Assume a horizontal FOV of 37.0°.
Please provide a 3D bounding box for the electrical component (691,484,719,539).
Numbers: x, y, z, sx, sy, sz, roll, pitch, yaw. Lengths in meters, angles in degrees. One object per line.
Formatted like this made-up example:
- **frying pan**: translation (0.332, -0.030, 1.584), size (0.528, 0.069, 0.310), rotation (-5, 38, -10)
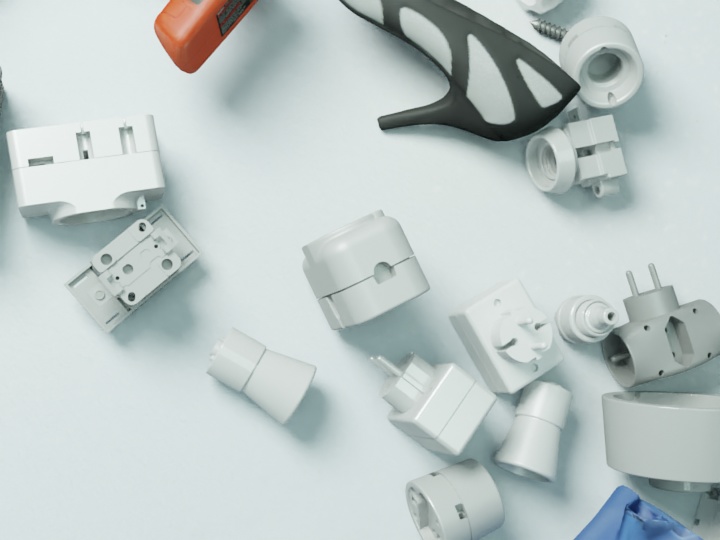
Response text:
- **electrical component**: translation (0.281, 0.169, 0.769), size (0.050, 0.056, 0.089), rotation (22, 80, -11)

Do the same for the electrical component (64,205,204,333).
- **electrical component**: translation (-0.142, -0.002, 0.678), size (0.081, 0.064, 0.042), rotation (-42, 96, -14)

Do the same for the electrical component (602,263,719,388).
- **electrical component**: translation (0.213, 0.035, 0.773), size (0.077, 0.043, 0.079), rotation (-17, 88, -15)

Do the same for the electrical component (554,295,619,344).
- **electrical component**: translation (0.162, 0.034, 0.750), size (0.035, 0.061, 0.035), rotation (1, 85, -13)

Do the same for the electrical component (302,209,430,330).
- **electrical component**: translation (0.000, 0.000, 0.696), size (0.054, 0.095, 0.059), rotation (-26, 91, -15)

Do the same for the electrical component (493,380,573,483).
- **electrical component**: translation (0.123, 0.109, 0.745), size (0.044, 0.044, 0.065), rotation (23, 75, -11)

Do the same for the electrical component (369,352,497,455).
- **electrical component**: translation (0.039, 0.080, 0.713), size (0.077, 0.066, 0.047), rotation (38, 77, -8)

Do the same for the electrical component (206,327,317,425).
- **electrical component**: translation (-0.067, 0.066, 0.702), size (0.065, 0.044, 0.044), rotation (30, 78, -4)

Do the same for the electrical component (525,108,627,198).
- **electrical component**: translation (0.153, -0.081, 0.769), size (0.055, 0.048, 0.066), rotation (-13, 88, -22)

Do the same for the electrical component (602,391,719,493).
- **electrical component**: translation (0.220, 0.118, 0.735), size (0.108, 0.108, 0.060), rotation (2, 90, -14)

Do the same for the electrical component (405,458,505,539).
- **electrical component**: translation (0.064, 0.158, 0.718), size (0.047, 0.055, 0.055), rotation (-21, 89, -19)

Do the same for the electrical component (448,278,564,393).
- **electrical component**: translation (0.105, 0.044, 0.727), size (0.047, 0.077, 0.065), rotation (-30, 92, -15)

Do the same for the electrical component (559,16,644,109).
- **electrical component**: translation (0.173, -0.147, 0.767), size (0.055, 0.047, 0.055), rotation (0, 122, 0)

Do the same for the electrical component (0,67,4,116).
- **electrical component**: translation (-0.280, -0.078, 0.655), size (0.109, 0.056, 0.108), rotation (8, 82, -13)

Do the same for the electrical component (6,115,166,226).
- **electrical component**: translation (-0.173, -0.061, 0.683), size (0.089, 0.050, 0.055), rotation (-9, 86, -15)

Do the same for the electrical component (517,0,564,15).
- **electrical component**: translation (0.142, -0.218, 0.781), size (0.062, 0.043, 0.043), rotation (-39, 94, -16)
